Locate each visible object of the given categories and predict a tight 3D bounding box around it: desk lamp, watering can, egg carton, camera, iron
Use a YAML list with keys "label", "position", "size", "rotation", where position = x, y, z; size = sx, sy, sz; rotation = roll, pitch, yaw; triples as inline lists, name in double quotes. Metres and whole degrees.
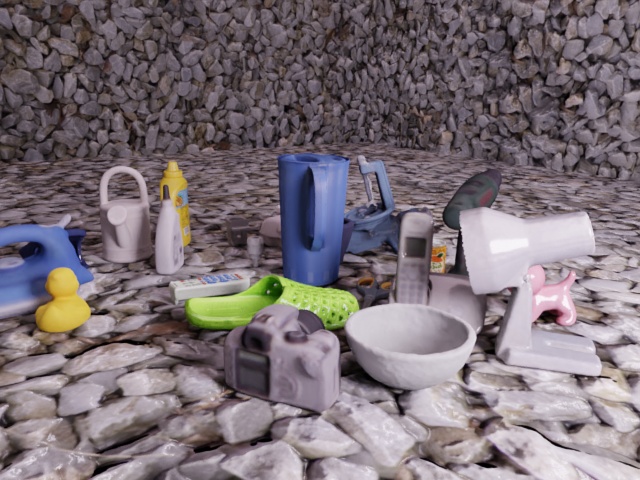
- label: "desk lamp"
  position: [0.289, 0.060, 0.797]
  size: [0.202, 0.214, 0.118]
  rotation: [6, 16, 15]
- label: "watering can"
  position: [-0.404, -0.056, 1.193]
  size: [0.101, 0.194, 0.172]
  rotation: [-8, 18, -30]
- label: "egg carton"
  position: [-0.061, -0.017, 1.317]
  size: [0.149, 0.069, 0.107]
  rotation: [11, 18, 32]
- label: "camera"
  position: [-0.031, 0.131, 0.726]
  size: [0.142, 0.101, 0.137]
  rotation: [8, 17, 24]
- label: "iron"
  position: [-0.511, 0.043, 0.924]
  size: [0.118, 0.141, 0.259]
  rotation: [15, 21, 41]

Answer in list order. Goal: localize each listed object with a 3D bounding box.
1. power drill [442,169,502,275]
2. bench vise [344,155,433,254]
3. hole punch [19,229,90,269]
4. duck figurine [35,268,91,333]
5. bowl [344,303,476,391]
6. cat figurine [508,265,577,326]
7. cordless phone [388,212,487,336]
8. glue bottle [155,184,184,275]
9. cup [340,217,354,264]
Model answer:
- label: "power drill"
  position: [0.298, -0.025, 1.115]
  size: [0.075, 0.208, 0.230]
  rotation: [10, 18, 30]
- label: "bench vise"
  position: [0.141, -0.080, 1.280]
  size: [0.208, 0.220, 0.121]
  rotation: [-5, 17, -23]
- label: "hole punch"
  position: [-0.517, 0.019, 1.107]
  size: [0.100, 0.091, 0.109]
  rotation: [14, 20, 38]
- label: "duck figurine"
  position: [-0.398, 0.087, 0.881]
  size: [0.077, 0.086, 0.104]
  rotation: [0, 16, -6]
- label: "bowl"
  position: [0.113, 0.145, 0.737]
  size: [0.167, 0.075, 0.167]
  rotation: [1, 15, 0]
- label: "cat figurine"
  position: [0.355, 0.073, 0.935]
  size: [0.127, 0.118, 0.067]
  rotation: [2, 16, 1]
- label: "cordless phone"
  position: [0.179, 0.053, 0.867]
  size: [0.147, 0.185, 0.094]
  rotation: [4, 16, 8]
- label: "glue bottle"
  position: [-0.297, -0.023, 1.125]
  size: [0.037, 0.173, 0.078]
  rotation: [3, 16, 6]
- label: "cup"
  position: [0.011, 0.004, 1.198]
  size: [0.118, 0.095, 0.091]
  rotation: [-1, 16, -8]
